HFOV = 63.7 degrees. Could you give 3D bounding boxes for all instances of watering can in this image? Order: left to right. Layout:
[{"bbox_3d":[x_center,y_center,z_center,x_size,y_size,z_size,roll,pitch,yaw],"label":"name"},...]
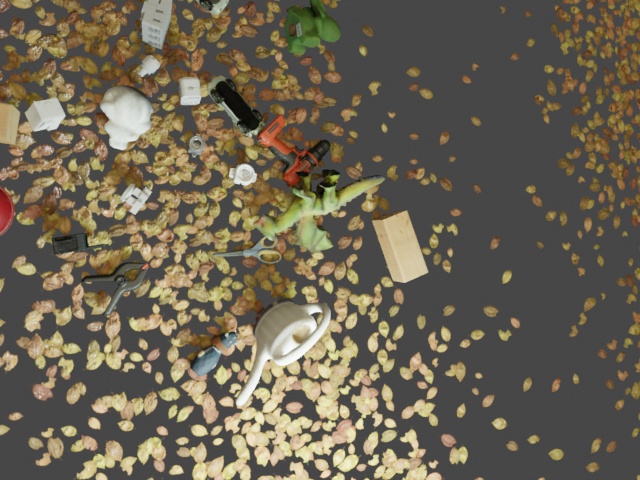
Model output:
[{"bbox_3d":[-0.125,0.284,1.426,0.351,0.226,0.102,-40,118,-15],"label":"watering can"}]

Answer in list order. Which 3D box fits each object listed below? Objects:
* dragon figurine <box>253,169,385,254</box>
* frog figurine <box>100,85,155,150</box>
[{"bbox_3d":[0.005,-0.078,1.544,0.411,0.124,0.238,-4,116,-22],"label":"dragon figurine"},{"bbox_3d":[-0.528,-0.329,1.384,0.136,0.122,0.162,35,66,-33],"label":"frog figurine"}]
